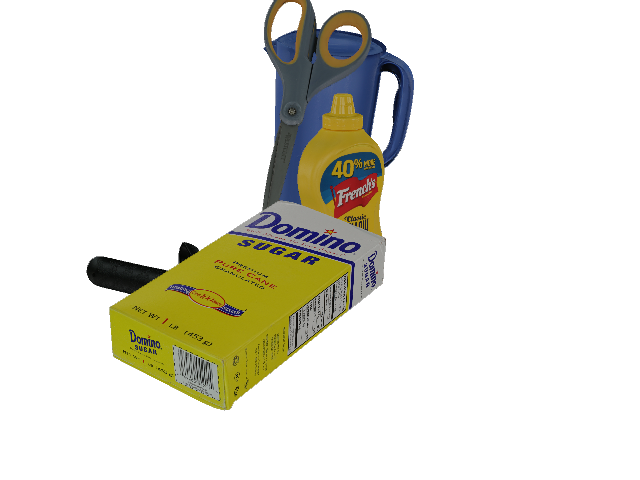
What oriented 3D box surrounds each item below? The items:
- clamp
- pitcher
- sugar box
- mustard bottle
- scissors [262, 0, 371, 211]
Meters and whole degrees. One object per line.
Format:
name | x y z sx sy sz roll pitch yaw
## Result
clamp | -0.097 0.039 0.900 0.172 0.039 0.120 21 26 26
pitcher | 0.014 -0.131 1.314 0.144 0.243 0.149 -9 27 -28
sugar box | -0.042 0.034 0.694 0.093 0.048 0.175 21 39 28
mustard bottle | 0.021 -0.052 1.079 0.096 0.192 0.058 -10 18 -34
scissors | -0.003 -0.107 0.845 0.096 0.202 0.016 -3 -17 -3
